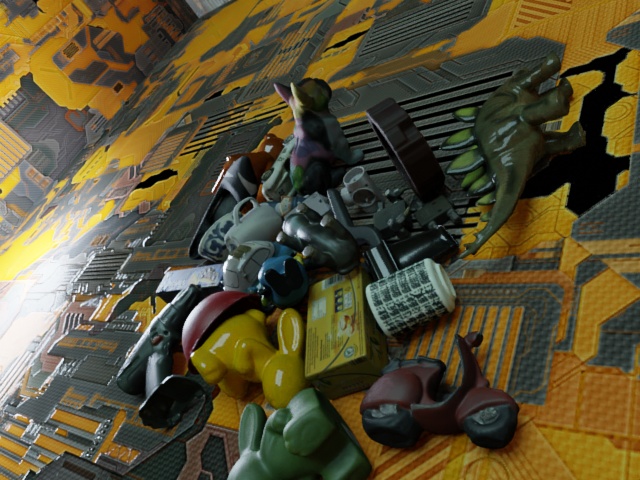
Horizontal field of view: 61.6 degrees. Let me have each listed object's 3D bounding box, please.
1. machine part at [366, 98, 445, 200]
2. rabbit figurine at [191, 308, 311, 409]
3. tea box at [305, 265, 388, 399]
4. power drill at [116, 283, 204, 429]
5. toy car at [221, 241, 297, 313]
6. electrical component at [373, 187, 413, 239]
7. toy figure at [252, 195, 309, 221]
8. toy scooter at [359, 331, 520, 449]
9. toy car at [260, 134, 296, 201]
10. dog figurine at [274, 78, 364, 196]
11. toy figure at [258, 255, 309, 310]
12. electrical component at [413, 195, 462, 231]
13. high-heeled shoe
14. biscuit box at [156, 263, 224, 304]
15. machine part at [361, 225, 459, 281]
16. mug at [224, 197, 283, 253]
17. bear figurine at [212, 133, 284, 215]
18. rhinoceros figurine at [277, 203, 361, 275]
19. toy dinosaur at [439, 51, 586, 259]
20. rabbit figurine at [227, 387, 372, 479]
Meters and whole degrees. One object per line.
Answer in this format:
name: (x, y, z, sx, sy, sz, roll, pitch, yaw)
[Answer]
machine part: (0.145, -0.153, 0.899, 0.056, 0.179, 0.179, -33, 34, 8)
rabbit figurine: (-0.075, 0.185, 0.797, 0.173, 0.121, 0.162, 28, 62, 40)
tea box: (0.037, 0.127, 0.766, 0.098, 0.068, 0.170, -25, 37, 23)
power drill: (-0.267, 0.205, 0.941, 0.232, 0.086, 0.207, -49, 40, 6)
toy car: (-0.118, 0.056, 0.970, 0.109, 0.102, 0.161, 13, 62, 49)
electrical component: (0.123, -0.044, 0.900, 0.078, 0.045, 0.102, -19, 39, 27)
toy figure: (-0.083, -0.057, 1.108, 0.155, 0.064, 0.058, -14, 0, 35)
toy scooter: (0.135, 0.167, 0.621, 0.184, 0.075, 0.135, -11, 44, 31)
toy car: (-0.066, -0.162, 1.195, 0.056, 0.073, 0.202, -7, 46, 44)
dog figurine: (-0.027, -0.217, 1.093, 0.191, 0.219, 0.109, -47, 31, -11)
toy figure: (-0.058, 0.070, 0.852, 0.082, 0.089, 0.180, -4, -3, -7)
electrical component: (0.186, -0.043, 0.860, 0.063, 0.021, 0.094, -35, 33, 8)
high-heeled shoe: (-0.214, -0.063, 1.126, 0.086, 0.248, 0.145, 37, 49, 18)
biscuit box: (-0.242, 0.094, 1.080, 0.203, 0.062, 0.059, -9, 43, 37)
machine part: (0.134, 0.019, 0.794, 0.139, 0.039, 0.084, -22, 54, 4)
mug: (-0.134, -0.021, 1.042, 0.081, 0.109, 0.107, 5, 35, 40)
bear figurine: (-0.143, -0.165, 1.258, 0.196, 0.120, 0.131, -42, -21, -51)
rhinoceros figurine: (-0.002, -0.003, 0.839, 0.073, 0.112, 0.190, -62, 30, -2)
toy dinosaur: (0.290, -0.151, 0.819, 0.199, 0.105, 0.471, -24, 27, 36)
rabbit figurine: (-0.052, 0.259, 0.654, 0.170, 0.121, 0.159, -40, 27, -4)
